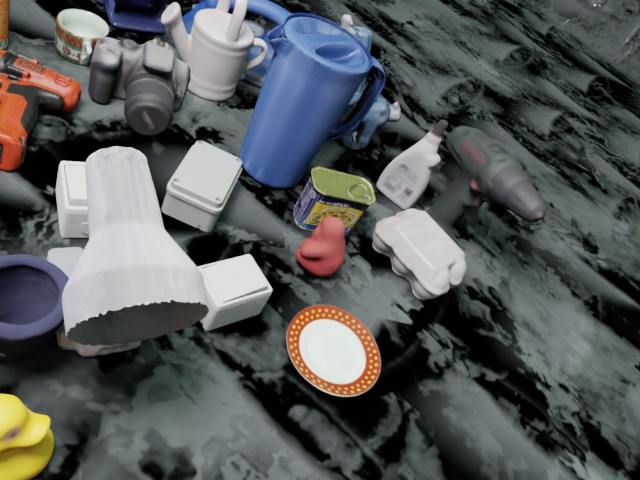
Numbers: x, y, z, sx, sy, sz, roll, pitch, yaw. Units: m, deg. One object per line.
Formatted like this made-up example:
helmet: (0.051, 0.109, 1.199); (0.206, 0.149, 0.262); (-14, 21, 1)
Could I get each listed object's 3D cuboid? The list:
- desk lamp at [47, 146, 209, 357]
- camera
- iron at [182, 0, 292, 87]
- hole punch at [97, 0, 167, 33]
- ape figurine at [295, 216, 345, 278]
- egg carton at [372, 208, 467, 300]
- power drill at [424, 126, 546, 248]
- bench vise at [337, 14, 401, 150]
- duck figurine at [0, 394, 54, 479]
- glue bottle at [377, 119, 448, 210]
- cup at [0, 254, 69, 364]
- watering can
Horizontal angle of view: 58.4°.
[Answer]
desk lamp: (-0.198, 0.030, 0.555); (0.118, 0.213, 0.203); (-3, 52, -33)
camera: (-0.265, -0.230, 0.846); (0.143, 0.100, 0.136); (10, 46, -23)
iron: (-0.133, -0.386, 1.044); (0.259, 0.141, 0.118); (20, 43, -14)
hole punch: (-0.325, -0.431, 1.008); (0.109, 0.091, 0.101); (-6, 54, -35)
ape figurine: (0.007, 0.003, 0.798); (0.078, 0.092, 0.076); (-15, 60, -40)
egg carton: (0.155, 0.020, 0.889); (0.107, 0.069, 0.150); (-23, 65, -43)
power drill: (0.243, -0.062, 0.916); (0.076, 0.208, 0.229); (4, 49, -28)
bench vise: (0.053, -0.276, 0.995); (0.208, 0.219, 0.121); (0, 51, -31)
duck figurine: (-0.277, 0.159, 0.480); (0.105, 0.086, 0.077); (16, 44, -18)
glue bottle: (0.165, -0.132, 0.962); (0.078, 0.173, 0.037); (41, 42, 10)
cup: (-0.299, 0.076, 0.538); (0.118, 0.095, 0.091); (-6, 54, -35)
watering can: (-0.167, -0.334, 0.935); (0.173, 0.194, 0.100); (-16, 60, -40)
